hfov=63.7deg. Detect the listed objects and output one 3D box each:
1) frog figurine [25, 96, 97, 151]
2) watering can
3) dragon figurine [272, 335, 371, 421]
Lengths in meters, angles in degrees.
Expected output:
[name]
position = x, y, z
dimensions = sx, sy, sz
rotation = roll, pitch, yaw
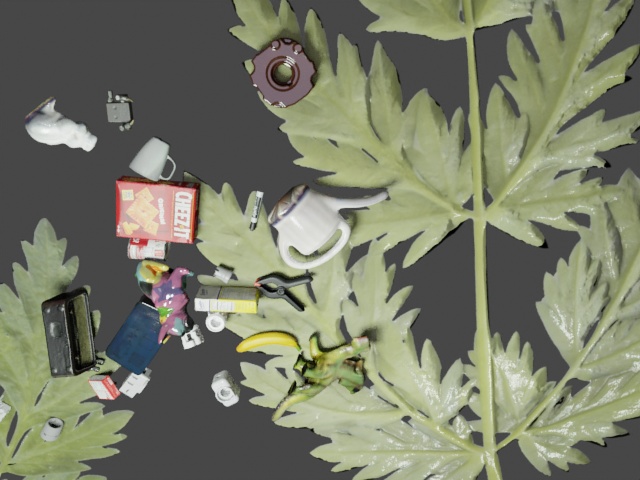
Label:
[frog figurine]
position = -0.672, -0.281, 1.337
dimensions = 0.136, 0.125, 0.157
rotation = -17, 122, 38
[watering can]
position = 0.004, -0.072, 1.431
dimensions = 0.223, 0.105, 0.345
rotation = 43, 102, -14
[dragon figurine]
position = 0.029, 0.437, 1.600
dimensions = 0.242, 0.125, 0.403
rotation = 20, 115, -17
